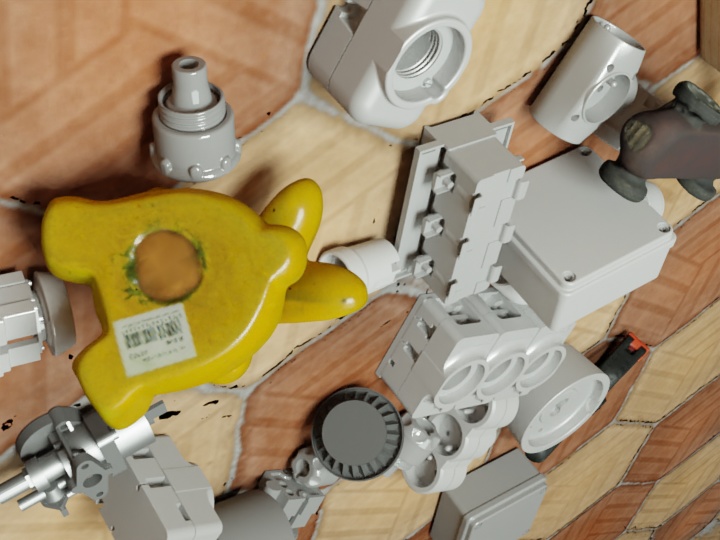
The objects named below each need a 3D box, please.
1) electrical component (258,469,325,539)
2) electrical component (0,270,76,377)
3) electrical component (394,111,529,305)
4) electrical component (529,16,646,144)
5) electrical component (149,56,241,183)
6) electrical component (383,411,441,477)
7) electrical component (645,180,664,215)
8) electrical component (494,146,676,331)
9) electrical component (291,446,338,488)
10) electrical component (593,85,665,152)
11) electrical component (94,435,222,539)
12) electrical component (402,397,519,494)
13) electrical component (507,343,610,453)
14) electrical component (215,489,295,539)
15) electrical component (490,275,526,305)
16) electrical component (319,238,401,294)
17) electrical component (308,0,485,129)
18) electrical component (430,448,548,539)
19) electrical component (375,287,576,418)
[{"bbox_3d":[-0.067,0.203,0.917,0.066,0.048,0.055,8,117,-49],"label":"electrical component"},{"bbox_3d":[-0.187,0.028,0.585,0.055,0.048,0.066,-13,140,-23],"label":"electrical component"},{"bbox_3d":[0.069,-0.039,0.743,0.079,0.063,0.121,-20,143,-27],"label":"electrical component"},{"bbox_3d":[0.167,-0.129,0.750,0.079,0.044,0.077,3,128,-47],"label":"electrical component"},{"bbox_3d":[-0.087,-0.080,0.558,0.048,0.048,0.062,-22,137,-25],"label":"electrical component"},{"bbox_3d":[0.039,0.160,0.973,0.062,0.043,0.043,-50,146,19],"label":"electrical component"},{"bbox_3d":[0.220,-0.052,0.894,0.055,0.045,0.045,-11,138,-38],"label":"electrical component"},{"bbox_3d":[0.157,-0.026,0.805,0.109,0.108,0.056,-25,147,-21],"label":"electrical component"},{"bbox_3d":[-0.029,0.167,0.921,0.061,0.035,0.035,6,126,-52],"label":"electrical component"},{"bbox_3d":[0.202,-0.114,0.807,0.040,0.040,0.046,9,119,-50],"label":"electrical component"},{"bbox_3d":[-0.141,0.164,0.753,0.056,0.089,0.050,4,128,-47],"label":"electrical component"},{"bbox_3d":[0.104,0.153,1.019,0.074,0.052,0.138,4,128,-47],"label":"electrical component"},{"bbox_3d":[0.182,0.119,1.047,0.108,0.060,0.108,-26,145,-20],"label":"electrical component"},{"bbox_3d":[-0.099,0.233,0.874,0.064,0.099,0.099,-10,138,-28],"label":"electrical component"},{"bbox_3d":[0.132,0.005,0.876,0.043,0.043,0.081,-44,147,7],"label":"electrical component"},{"bbox_3d":[0.000,0.000,0.744,0.046,0.040,0.040,-20,143,-38],"label":"electrical component"},{"bbox_3d":[0.022,-0.128,0.592,0.054,0.059,0.095,1,130,-45],"label":"electrical component"},{"bbox_3d":[0.141,0.264,1.186,0.109,0.056,0.108,-22,143,-26],"label":"electrical component"},{"bbox_3d":[0.102,0.068,0.905,0.150,0.061,0.089,-5,134,-42],"label":"electrical component"}]
